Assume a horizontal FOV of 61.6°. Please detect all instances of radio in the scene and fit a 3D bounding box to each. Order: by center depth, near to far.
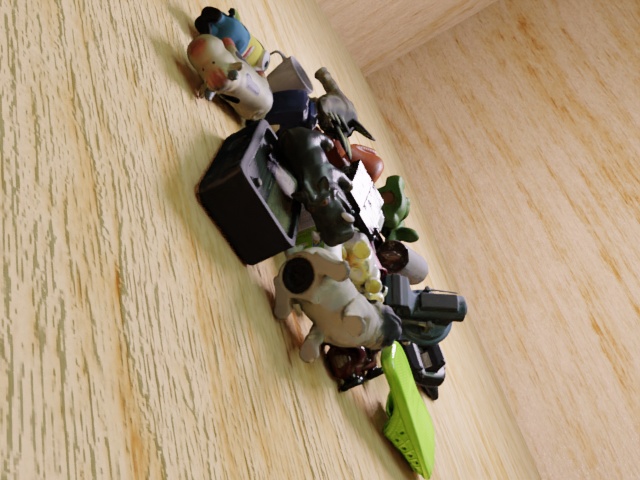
[{"bbox_3d":[-0.088,-0.078,0.763,0.131,0.073,0.230,57,16,-24],"label":"radio"}]

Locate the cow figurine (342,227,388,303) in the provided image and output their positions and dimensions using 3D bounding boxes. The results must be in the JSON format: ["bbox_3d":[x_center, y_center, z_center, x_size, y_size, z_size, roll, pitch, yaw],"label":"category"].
[{"bbox_3d":[0.073,0.064,0.933,0.098,0.068,0.167,-75,148,-68],"label":"cow figurine"}]

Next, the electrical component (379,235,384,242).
[{"bbox_3d":[0.124,-0.020,1.366,0.119,0.048,0.075,60,18,-14],"label":"electrical component"}]

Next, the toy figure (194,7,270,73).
[{"bbox_3d":[-0.156,-0.361,0.980,0.180,0.082,0.089,25,43,-61],"label":"toy figure"}]

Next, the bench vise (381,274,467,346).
[{"bbox_3d":[0.168,0.158,1.078,0.240,0.224,0.129,95,-13,-59],"label":"bench vise"}]

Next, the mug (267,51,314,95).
[{"bbox_3d":[-0.085,-0.315,1.078,0.109,0.107,0.081,52,19,-20],"label":"mug"}]

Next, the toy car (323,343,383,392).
[{"bbox_3d":[0.064,0.187,0.871,0.089,0.053,0.202,65,18,17],"label":"toy car"}]

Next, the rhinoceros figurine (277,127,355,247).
[{"bbox_3d":[0.000,-0.081,0.787,0.190,0.073,0.112,68,15,14],"label":"rhinoceros figurine"}]

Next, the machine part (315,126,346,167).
[{"bbox_3d":[0.009,-0.121,1.107,0.201,0.087,0.201,46,24,-42],"label":"machine part"}]

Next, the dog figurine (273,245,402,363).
[{"bbox_3d":[0.031,0.084,0.769,0.190,0.121,0.172,10,60,-63],"label":"dog figurine"}]

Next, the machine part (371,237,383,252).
[{"bbox_3d":[0.138,0.065,1.268,0.179,0.056,0.179,53,19,-27],"label":"machine part"}]

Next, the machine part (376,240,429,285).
[{"bbox_3d":[0.184,0.053,1.195,0.243,0.079,0.079,24,42,-61],"label":"machine part"}]

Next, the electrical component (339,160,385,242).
[{"bbox_3d":[0.068,-0.061,0.989,0.134,0.058,0.115,59,36,-25],"label":"electrical component"}]

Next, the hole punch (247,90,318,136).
[{"bbox_3d":[-0.070,-0.230,0.995,0.092,0.116,0.142,46,22,-25],"label":"hole punch"}]

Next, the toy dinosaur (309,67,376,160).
[{"bbox_3d":[0.034,-0.281,1.202,0.198,0.105,0.471,49,17,3],"label":"toy dinosaur"}]

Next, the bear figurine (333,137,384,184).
[{"bbox_3d":[0.066,-0.212,1.417,0.196,0.132,0.120,30,62,-10],"label":"bear figurine"}]

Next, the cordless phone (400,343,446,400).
[{"bbox_3d":[0.248,0.288,1.260,0.184,0.089,0.147,62,11,-50],"label":"cordless phone"}]

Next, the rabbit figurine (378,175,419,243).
[{"bbox_3d":[0.179,-0.052,1.304,0.159,0.121,0.170,64,3,31],"label":"rabbit figurine"}]

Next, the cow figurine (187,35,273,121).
[{"bbox_3d":[-0.143,-0.256,0.864,0.194,0.085,0.127,35,26,-60],"label":"cow figurine"}]
